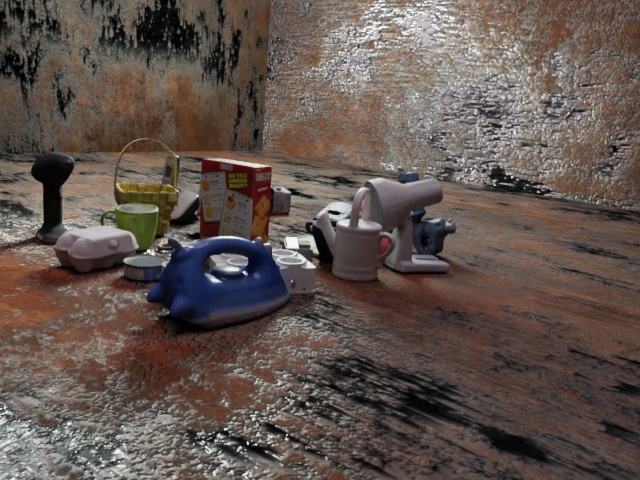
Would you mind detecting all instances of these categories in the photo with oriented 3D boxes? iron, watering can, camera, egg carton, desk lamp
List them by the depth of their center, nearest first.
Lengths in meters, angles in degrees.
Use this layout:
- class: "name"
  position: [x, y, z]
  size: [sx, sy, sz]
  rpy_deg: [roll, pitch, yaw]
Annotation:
- class: "iron"
  position: [-0.149, 0.054, 0.958]
  size: [0.259, 0.141, 0.118]
  rpy_deg: [-7, 18, -42]
- class: "egg carton"
  position: [-0.453, 0.017, 1.167]
  size: [0.107, 0.069, 0.151]
  rpy_deg: [13, 15, 30]
- class: "watering can"
  position: [0.075, -0.017, 1.227]
  size: [0.173, 0.194, 0.101]
  rpy_deg: [5, 13, 2]
- class: "desk lamp"
  position: [0.198, -0.038, 1.320]
  size: [0.203, 0.213, 0.117]
  rpy_deg: [1, 14, -16]
- class: "camera"
  position: [-0.184, -0.145, 1.883]
  size: [0.144, 0.101, 0.136]
  rpy_deg: [-4, 16, -33]

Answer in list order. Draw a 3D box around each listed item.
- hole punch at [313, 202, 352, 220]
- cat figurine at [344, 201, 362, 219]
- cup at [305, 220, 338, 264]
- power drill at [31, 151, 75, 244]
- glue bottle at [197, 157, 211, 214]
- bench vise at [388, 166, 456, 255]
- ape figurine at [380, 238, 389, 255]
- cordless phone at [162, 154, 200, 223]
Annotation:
- class: "hole punch"
  position: [0.044, -0.056, 1.609]
  size: [0.108, 0.091, 0.101]
  rpy_deg: [15, 17, 37]
- class: "cat figurine"
  position: [0.127, -0.086, 1.708]
  size: [0.127, 0.118, 0.067]
  rpy_deg: [5, 13, 2]
- class: "cup"
  position: [0.012, 0.005, 1.330]
  size: [0.117, 0.095, 0.092]
  rpy_deg: [13, 15, 31]
- class: "power drill"
  position: [-0.606, -0.102, 1.313]
  size: [0.076, 0.208, 0.228]
  rpy_deg: [-6, 17, -39]
- class: "glue bottle"
  position: [-0.346, -0.168, 1.766]
  size: [0.037, 0.173, 0.078]
  rpy_deg: [9, 14, 19]
- class: "bench vise"
  position: [0.254, -0.076, 1.486]
  size: [0.207, 0.220, 0.122]
  rpy_deg: [8, 14, 14]
- class: "ape figurine"
  position: [0.142, -0.003, 1.416]
  size: [0.078, 0.092, 0.076]
  rpy_deg: [0, 14, -20]
- class: "cordless phone"
  position: [-0.405, -0.147, 1.627]
  size: [0.147, 0.185, 0.094]
  rpy_deg: [15, 17, 38]
